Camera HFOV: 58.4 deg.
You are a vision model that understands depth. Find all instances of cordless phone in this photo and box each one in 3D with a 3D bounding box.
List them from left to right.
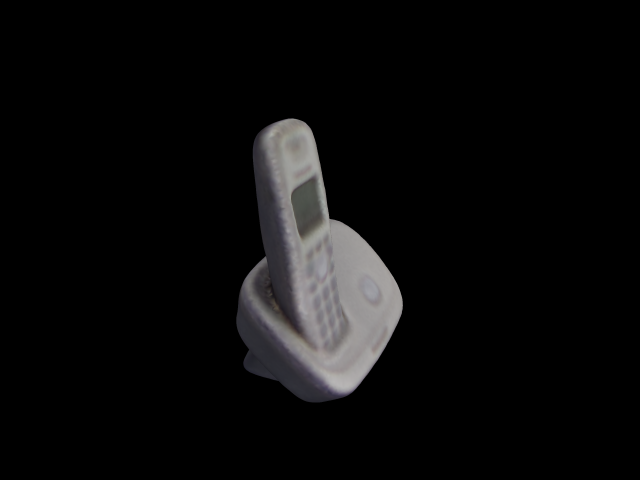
[{"bbox_3d":[0.004,0.001,0.400,0.094,0.185,0.148,10,28,21],"label":"cordless phone"}]
